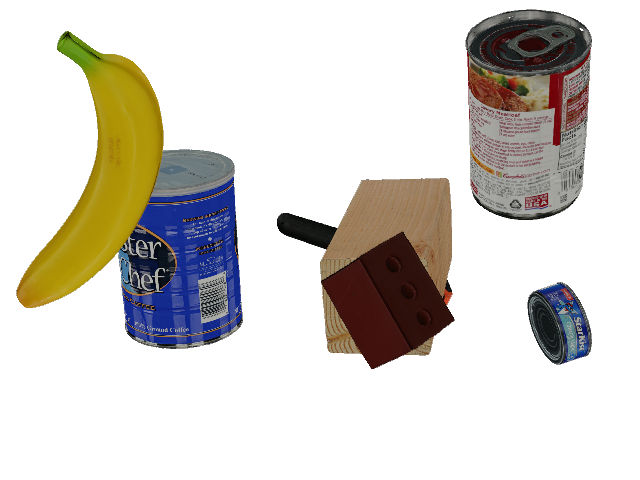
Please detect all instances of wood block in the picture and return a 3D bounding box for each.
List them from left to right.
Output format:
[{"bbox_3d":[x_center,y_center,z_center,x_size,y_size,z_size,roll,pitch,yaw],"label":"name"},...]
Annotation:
[{"bbox_3d":[0.066,0.018,0.974,0.091,0.090,0.206,0,22,12],"label":"wood block"}]

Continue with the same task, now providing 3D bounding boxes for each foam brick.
[{"bbox_3d":[0.049,0.044,0.777,0.052,0.078,0.051,-29,-3,-43],"label":"foam brick"}]

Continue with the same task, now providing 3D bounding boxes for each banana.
[{"bbox_3d":[-0.133,-0.034,0.632,0.069,0.198,0.037,11,35,-13],"label":"banana"}]

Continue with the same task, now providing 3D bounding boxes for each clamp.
[{"bbox_3d":[0.061,0.012,1.224,0.164,0.036,0.210,-18,51,-37],"label":"clamp"}]

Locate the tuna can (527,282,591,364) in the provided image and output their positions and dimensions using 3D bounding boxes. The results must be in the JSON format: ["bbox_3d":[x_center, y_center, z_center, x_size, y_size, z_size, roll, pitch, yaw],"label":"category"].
[{"bbox_3d":[0.259,0.091,1.165,0.033,0.086,0.086,-17,3,-10],"label":"tuna can"}]

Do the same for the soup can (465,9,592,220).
[{"bbox_3d":[0.119,-0.071,0.613,0.068,0.102,0.068,-5,40,4],"label":"soup can"}]

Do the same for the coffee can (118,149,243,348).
[{"bbox_3d":[-0.119,0.005,0.895,0.103,0.140,0.103,-2,22,0],"label":"coffee can"}]
